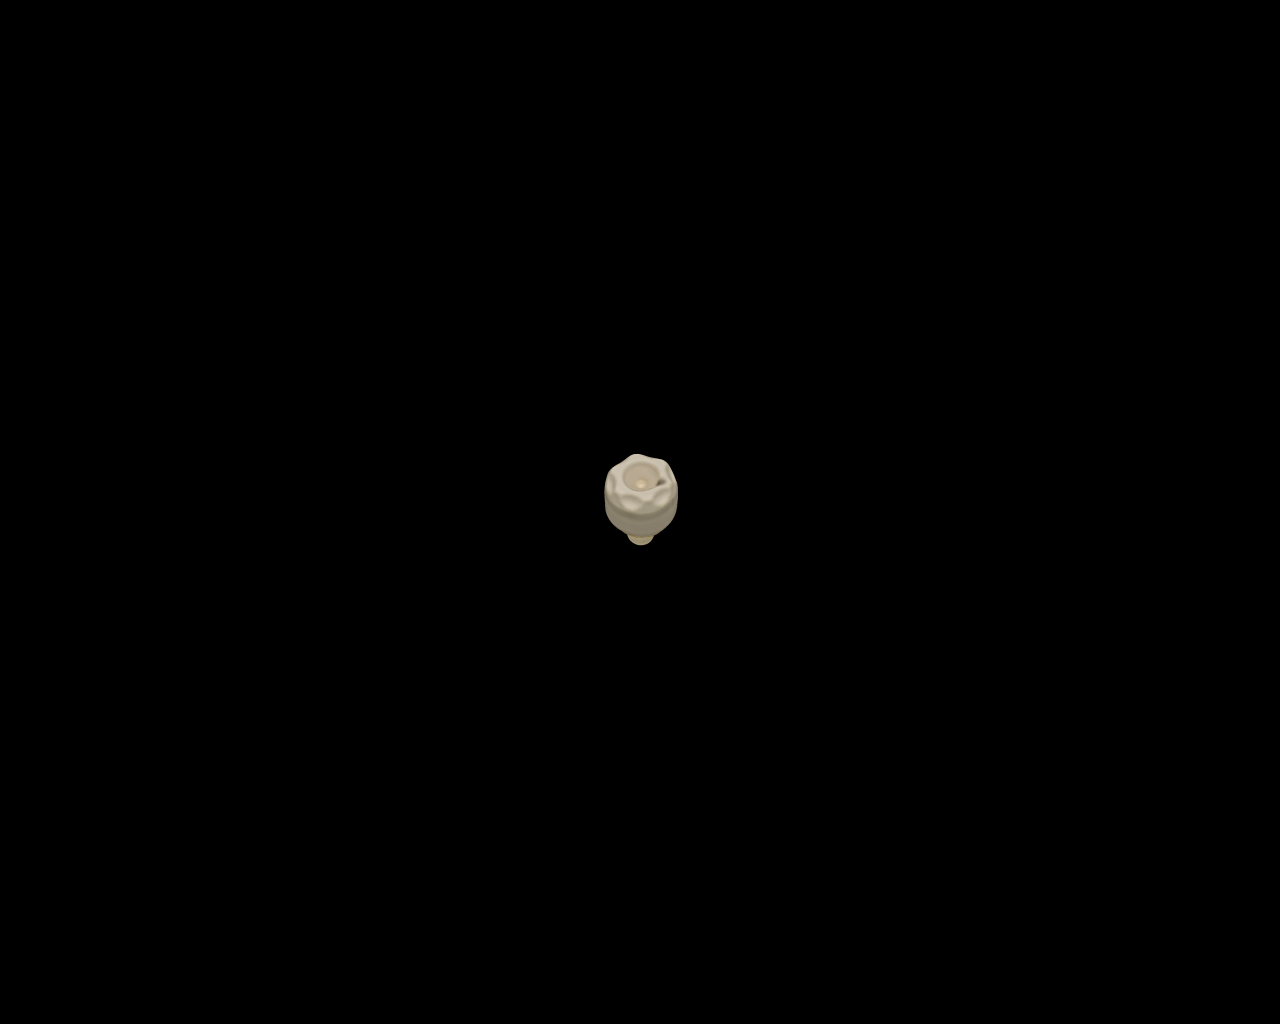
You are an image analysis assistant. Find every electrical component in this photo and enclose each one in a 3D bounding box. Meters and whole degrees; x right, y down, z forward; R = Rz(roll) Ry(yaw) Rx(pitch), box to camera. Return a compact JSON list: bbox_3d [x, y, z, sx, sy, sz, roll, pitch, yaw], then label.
[{"bbox_3d":[0.001,-0.003,0.650,0.043,0.043,0.062,0,-38,0],"label":"electrical component"}]
